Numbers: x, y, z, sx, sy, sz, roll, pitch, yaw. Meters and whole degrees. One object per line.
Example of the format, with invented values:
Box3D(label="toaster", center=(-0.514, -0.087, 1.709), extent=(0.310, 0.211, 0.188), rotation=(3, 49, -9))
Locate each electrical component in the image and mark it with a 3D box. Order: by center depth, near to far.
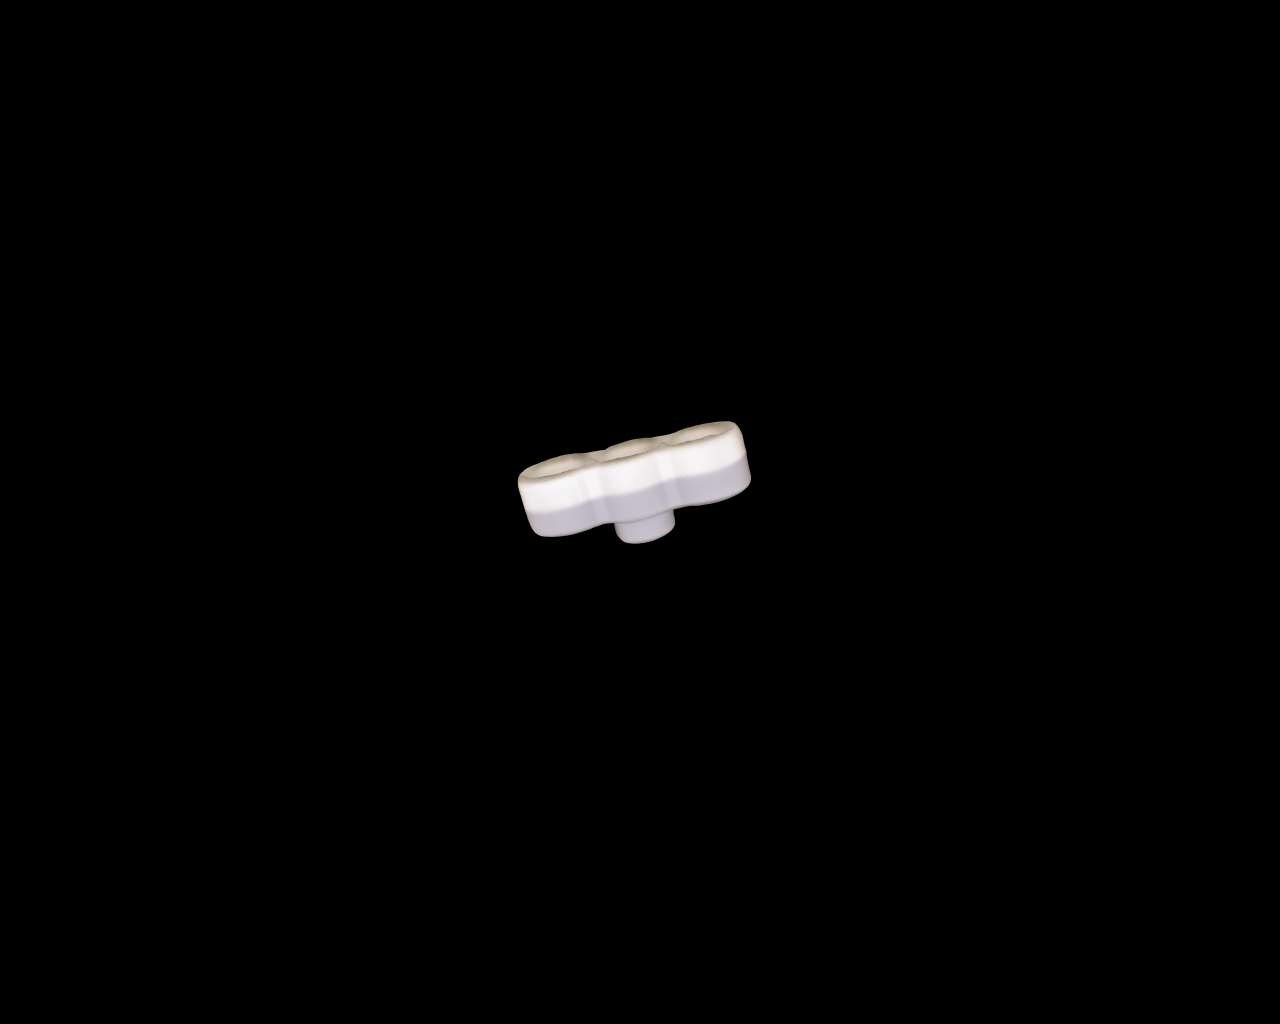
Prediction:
Box3D(label="electrical component", center=(0.001, -0.003, 0.650), extent=(0.138, 0.073, 0.052), rotation=(-13, 16, 4))
